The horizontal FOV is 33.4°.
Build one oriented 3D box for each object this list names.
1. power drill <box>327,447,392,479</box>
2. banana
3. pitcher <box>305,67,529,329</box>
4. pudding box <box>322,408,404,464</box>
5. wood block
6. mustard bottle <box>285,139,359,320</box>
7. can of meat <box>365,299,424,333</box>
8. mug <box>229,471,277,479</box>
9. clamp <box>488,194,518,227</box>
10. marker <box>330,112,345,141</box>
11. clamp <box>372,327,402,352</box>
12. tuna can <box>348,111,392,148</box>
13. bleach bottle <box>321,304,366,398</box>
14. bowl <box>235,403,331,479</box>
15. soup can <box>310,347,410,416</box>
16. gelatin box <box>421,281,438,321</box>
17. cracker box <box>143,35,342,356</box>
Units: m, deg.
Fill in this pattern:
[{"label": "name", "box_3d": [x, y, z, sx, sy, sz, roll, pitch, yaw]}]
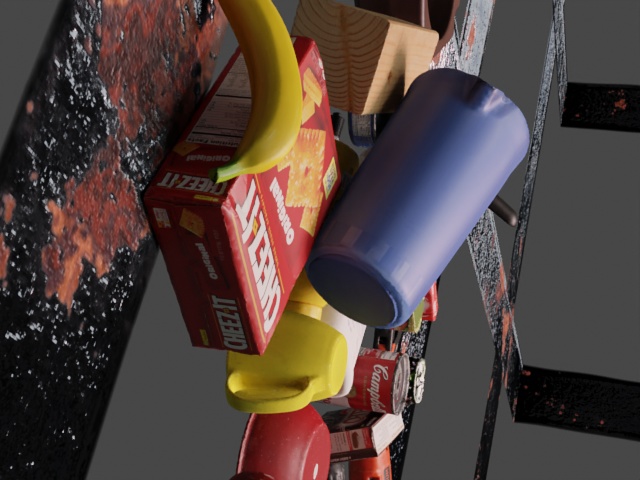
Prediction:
[{"label": "power drill", "box_3d": [0.034, 0.311, 1.279, 0.187, 0.057, 0.184, -38, 129, -64]}, {"label": "banana", "box_3d": [-0.046, -0.124, 0.780, 0.069, 0.037, 0.198, 15, 56, -31]}, {"label": "pitcher", "box_3d": [0.086, -0.033, 1.006, 0.242, 0.145, 0.149, -54, 131, -30]}, {"label": "pudding box", "box_3d": [0.035, 0.213, 1.178, 0.113, 0.090, 0.039, -25, 100, -70]}, {"label": "wood block", "box_3d": [0.043, -0.180, 1.052, 0.205, 0.090, 0.091, -22, 131, -70]}, {"label": "mustard bottle", "box_3d": [-0.007, 0.001, 1.033, 0.096, 0.058, 0.191, 34, 64, -68]}, {"label": "can of meat", "box_3d": [0.078, 0.063, 1.279, 0.102, 0.084, 0.057, 79, 25, -43]}, {"label": "mug", "box_3d": [-0.056, 0.252, 0.930, 0.093, 0.082, 0.117, -54, 146, -57]}, {"label": "clamp", "box_3d": [0.160, -0.091, 1.459, 0.210, 0.165, 0.036, 68, 20, -4]}, {"label": "marker", "box_3d": [0.006, -0.078, 1.113, 0.020, 0.020, 0.121, 54, 45, -64]}, {"label": "clamp", "box_3d": [0.104, 0.080, 1.445, 0.120, 0.039, 0.171, 49, 53, -60]}, {"label": "tuna can", "box_3d": [0.060, -0.149, 1.231, 0.086, 0.034, 0.086, 7, 90, -72]}, {"label": "bleach bottle", "box_3d": [0.030, 0.051, 1.164, 0.250, 0.068, 0.102, -64, 154, -51]}, {"label": "bowl", "box_3d": [-0.029, 0.222, 1.049, 0.162, 0.055, 0.162, 7, 90, -72]}, {"label": "soup can", "box_3d": [0.040, 0.150, 1.161, 0.068, 0.102, 0.068, 7, 90, -72]}, {"label": "gelatin box", "box_3d": [0.103, 0.065, 1.347, 0.030, 0.089, 0.073, -67, 156, -44]}, {"label": "cracker box", "box_3d": [-0.051, -0.040, 0.861, 0.164, 0.072, 0.213, 78, 25, -42]}]
